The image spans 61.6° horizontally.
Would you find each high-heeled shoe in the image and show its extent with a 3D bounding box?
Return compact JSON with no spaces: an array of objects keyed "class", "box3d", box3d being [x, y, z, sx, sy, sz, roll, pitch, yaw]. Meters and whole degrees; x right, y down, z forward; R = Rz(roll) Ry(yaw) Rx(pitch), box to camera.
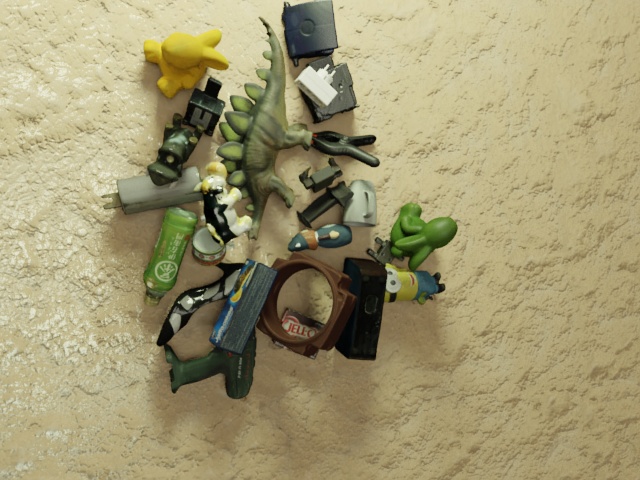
[{"class":"high-heeled shoe","box3d":[-0.243,0.150,1.193,0.145,0.086,0.248,33,78,-12]}]

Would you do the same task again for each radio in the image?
[{"class":"radio","box3d":[0.095,0.163,1.272,0.073,0.131,0.229,4,95,-16]}]

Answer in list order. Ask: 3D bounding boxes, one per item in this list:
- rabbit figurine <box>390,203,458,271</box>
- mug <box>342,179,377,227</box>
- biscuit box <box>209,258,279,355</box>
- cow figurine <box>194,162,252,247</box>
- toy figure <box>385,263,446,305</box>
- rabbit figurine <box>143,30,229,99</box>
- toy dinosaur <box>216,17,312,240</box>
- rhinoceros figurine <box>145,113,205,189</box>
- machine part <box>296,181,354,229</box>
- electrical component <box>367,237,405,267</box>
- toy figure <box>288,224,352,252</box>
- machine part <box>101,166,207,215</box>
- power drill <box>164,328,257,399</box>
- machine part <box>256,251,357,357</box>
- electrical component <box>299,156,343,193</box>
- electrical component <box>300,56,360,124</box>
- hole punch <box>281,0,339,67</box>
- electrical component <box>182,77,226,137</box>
[{"class":"rabbit figurine","box3d":[0.238,-0.014,1.257,0.159,0.170,0.121,-43,105,-24]},{"class":"mug","box3d":[0.097,-0.089,1.260,0.081,0.109,0.107,4,82,-12]},{"class":"biscuit box","box3d":[-0.166,0.144,1.163,0.062,0.059,0.202,28,83,-32]},{"class":"cow figurine","box3d":[-0.214,-0.074,1.121,0.098,0.068,0.167,-40,118,-43]},{"class":"toy figure","box3d":[0.216,0.116,1.328,0.180,0.082,0.089,3,120,-23]},{"class":"rabbit figurine","box3d":[-0.269,-0.363,1.083,0.162,0.173,0.121,-12,96,-10]},{"class":"toy dinosaur","box3d":[-0.119,-0.231,1.175,0.198,0.105,0.471,11,94,-17]},{"class":"rhinoceros figurine","box3d":[-0.298,-0.179,1.090,0.073,0.190,0.112,27,123,-15]},{"class":"machine part","box3d":[0.012,-0.082,1.253,0.139,0.084,0.039,-35,129,3]},{"class":"electrical component","box3d":[0.164,0.036,1.333,0.094,0.021,0.063,35,87,-18]},{"class":"toy figure","box3d":[-0.003,-0.002,1.260,0.154,0.058,0.064,-8,140,-13]},{"class":"machine part","box3d":[-0.338,-0.107,1.144,0.243,0.079,0.079,-13,100,-13]},{"class":"power drill","box3d":[-0.246,0.254,1.220,0.207,0.086,0.231,-8,102,-23]},{"class":"machine part","box3d":[-0.037,0.141,1.200,0.201,0.087,0.201,27,90,24]},{"class":"electrical component","box3d":[0.003,-0.150,1.240,0.102,0.078,0.045,-30,79,-5]},{"class":"electrical component","box3d":[0.016,-0.345,1.226,0.115,0.058,0.134,-25,103,-14]},{"class":"hole punch","box3d":[-0.020,-0.463,1.187,0.116,0.092,0.142,-11,103,-11]},{"class":"electrical component","box3d":[-0.238,-0.281,1.130,0.075,0.119,0.048,24,53,-19]}]
